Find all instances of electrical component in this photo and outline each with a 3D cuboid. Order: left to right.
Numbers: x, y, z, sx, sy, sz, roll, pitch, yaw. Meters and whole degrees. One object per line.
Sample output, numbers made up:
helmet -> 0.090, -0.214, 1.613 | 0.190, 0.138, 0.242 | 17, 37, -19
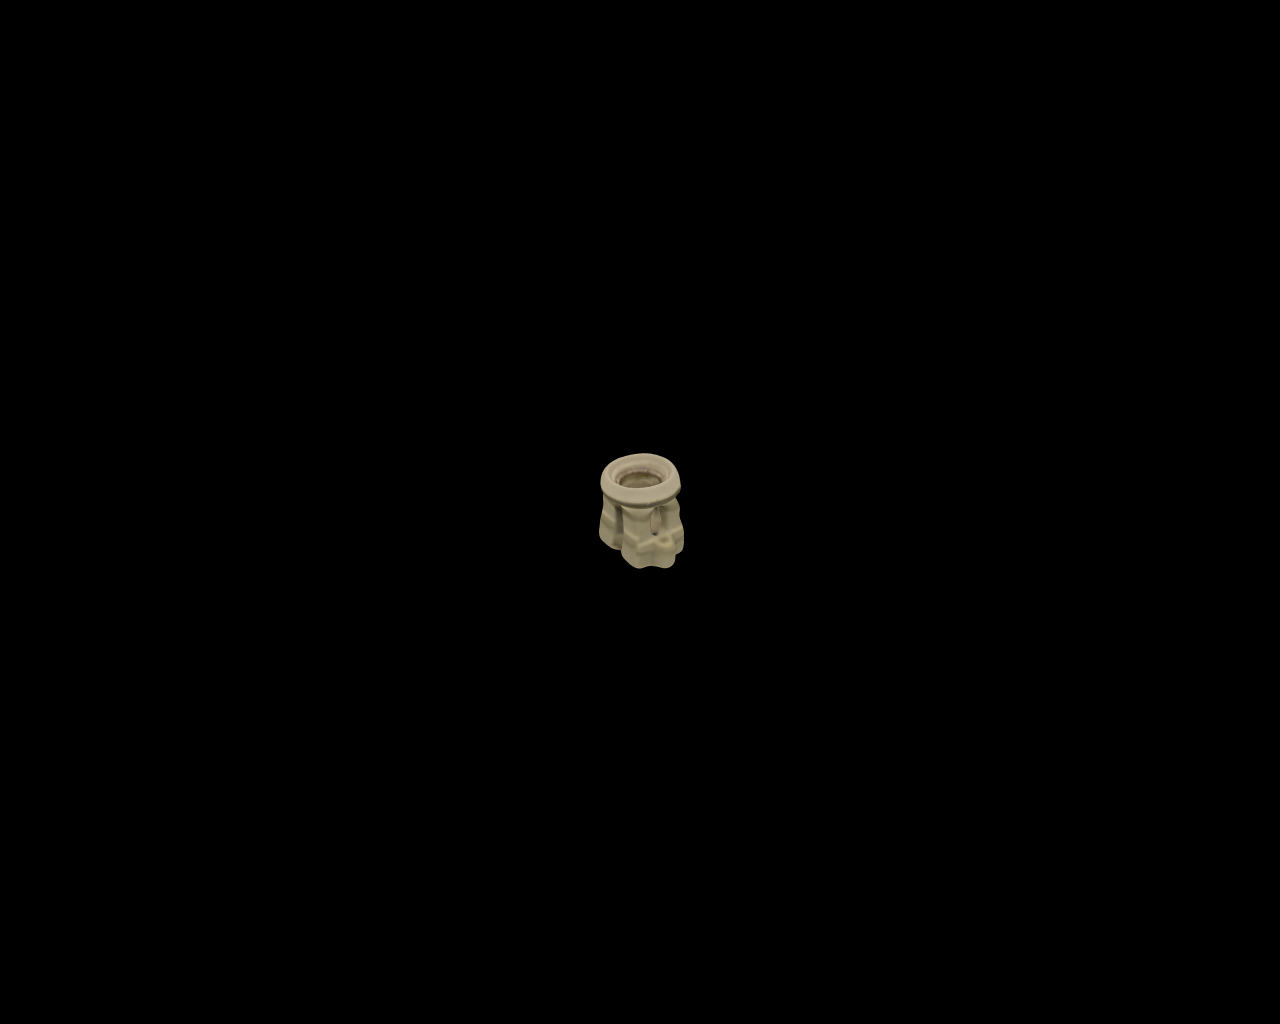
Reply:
electrical component -> 0.001, -0.003, 0.650 | 0.048, 0.055, 0.066 | -22, 40, -30
